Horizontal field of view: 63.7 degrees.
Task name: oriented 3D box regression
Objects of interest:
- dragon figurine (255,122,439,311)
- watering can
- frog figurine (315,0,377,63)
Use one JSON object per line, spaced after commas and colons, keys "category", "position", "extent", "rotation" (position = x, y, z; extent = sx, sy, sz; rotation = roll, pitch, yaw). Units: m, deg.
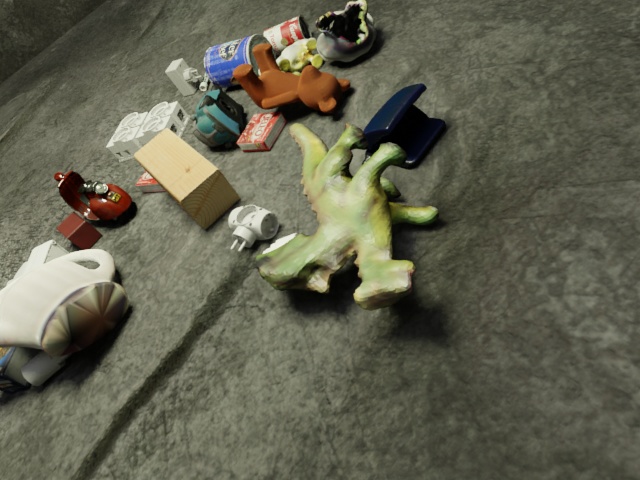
{"category": "dragon figurine", "position": [0.002, -0.037, 0.729], "extent": [0.245, 0.120, 0.415], "rotation": [-43, 43, -13]}
{"category": "watering can", "position": [-0.473, 0.129, 0.849], "extent": [0.225, 0.102, 0.354], "rotation": [16, 41, 30]}
{"category": "frog figurine", "position": [0.052, -0.441, 1.116], "extent": [0.137, 0.122, 0.160], "rotation": [-46, 6, 1]}
